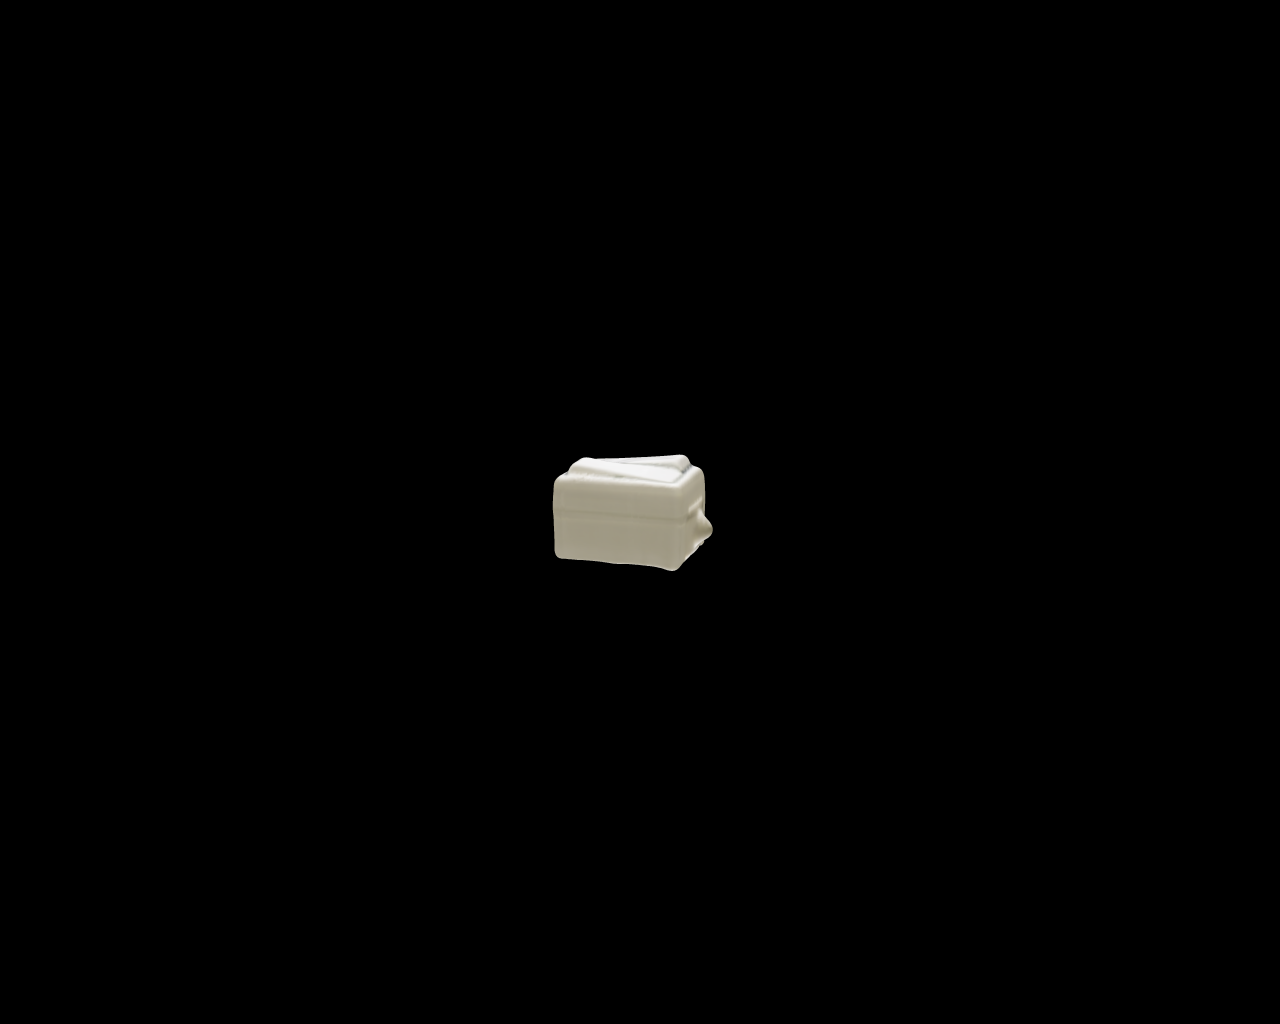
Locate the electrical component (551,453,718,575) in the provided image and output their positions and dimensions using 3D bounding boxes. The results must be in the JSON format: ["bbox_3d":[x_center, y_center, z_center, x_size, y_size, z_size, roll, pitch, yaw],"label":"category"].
[{"bbox_3d":[0.001,-0.003,0.650,0.096,0.061,0.062,5,16,18],"label":"electrical component"}]
